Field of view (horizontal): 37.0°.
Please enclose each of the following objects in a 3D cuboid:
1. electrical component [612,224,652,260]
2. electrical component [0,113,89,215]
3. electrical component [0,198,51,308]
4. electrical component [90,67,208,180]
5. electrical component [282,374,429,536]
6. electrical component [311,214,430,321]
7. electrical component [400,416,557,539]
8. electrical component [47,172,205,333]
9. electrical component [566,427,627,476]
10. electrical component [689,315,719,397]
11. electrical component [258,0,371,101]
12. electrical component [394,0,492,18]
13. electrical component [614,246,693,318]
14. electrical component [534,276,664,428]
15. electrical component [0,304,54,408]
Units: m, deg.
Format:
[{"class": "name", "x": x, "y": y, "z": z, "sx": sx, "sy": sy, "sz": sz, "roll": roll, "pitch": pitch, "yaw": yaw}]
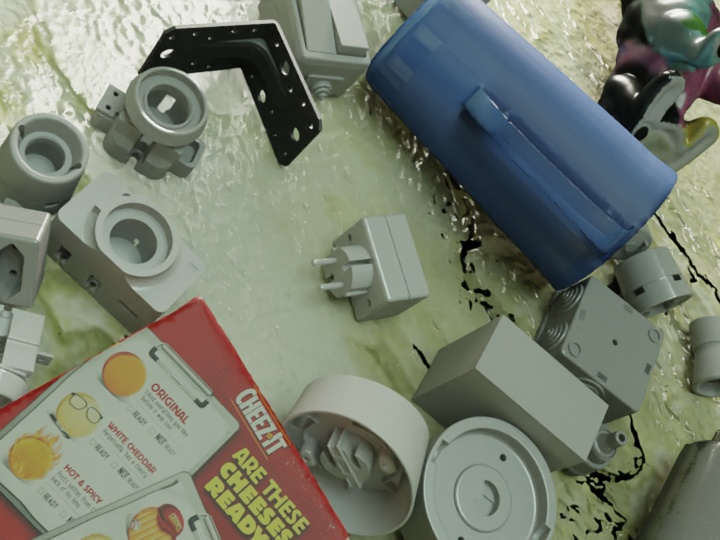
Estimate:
[{"class": "electrical component", "x": 0.228, "y": -0.044, "z": 0.945, "sx": 0.040, "sy": 0.040, "sz": 0.078, "roll": 17, "pitch": 41, "yaw": -24}, {"class": "electrical component", "x": -0.204, "y": -0.068, "z": 0.688, "sx": 0.055, "sy": 0.047, "sz": 0.055, "roll": 13, "pitch": 63, "yaw": -26}, {"class": "electrical component", "x": -0.223, "y": -0.020, "z": 0.653, "sx": 0.066, "sy": 0.047, "sz": 0.076, "roll": 10, "pitch": 27, "yaw": -10}, {"class": "electrical component", "x": -0.139, "y": -0.103, "z": 0.737, "sx": 0.078, "sy": 0.057, "sz": 0.058, "roll": 31, "pitch": 56, "yaw": -17}, {"class": "electrical component", "x": -0.005, "y": 0.117, "z": 0.698, "sx": 0.099, "sy": 0.099, "sz": 0.064, "roll": 36, "pitch": 49, "yaw": -13}, {"class": "electrical component", "x": 0.000, "y": 0.000, "z": 0.782, "sx": 0.077, "sy": 0.047, "sz": 0.065, "roll": -7, "pitch": 73, "yaw": -33}, {"class": "electrical component", "x": 0.075, "y": 0.161, "z": 0.746, "sx": 0.108, "sy": 0.060, "sz": 0.108, "roll": 11, "pitch": 66, "yaw": -26}, {"class": "electrical component", "x": -0.151, "y": -0.011, "z": 0.690, "sx": 0.089, "sy": 0.056, "sz": 0.050, "roll": 44, "pitch": 54, "yaw": -7}, {"class": "electrical component", "x": 0.179, "y": 0.135, "z": 0.821, "sx": 0.035, "sy": 0.061, "sz": 0.035, "roll": 13, "pitch": 62, "yaw": -26}, {"class": "electrical component", "x": 0.310, "y": 0.073, "z": 0.942, "sx": 0.044, "sy": 0.044, "sz": 0.065, "roll": 17, "pitch": 57, "yaw": -24}, {"class": "electrical component", "x": -0.033, "y": -0.178, "z": 0.832, "sx": 0.062, "sy": 0.061, "sz": 0.096, "roll": -1, "pitch": 69, "yaw": -31}, {"class": "electrical component", "x": 0.061, "y": -0.262, "z": 0.917, "sx": 0.057, "sy": 0.078, "sz": 0.113, "roll": -37, "pitch": 90, "yaw": -40}, {"class": "electrical component", "x": 0.251, "y": 0.011, "z": 0.925, "sx": 0.055, "sy": 0.055, "sz": 0.047, "roll": -9, "pitch": 70, "yaw": -34}, {"class": "electrical component", "x": 0.191, "y": 0.065, "z": 0.868, "sx": 0.100, "sy": 0.048, "sz": 0.099, "roll": 38, "pitch": 55, "yaw": -11}, {"class": "electrical component", "x": -0.216, "y": 0.053, "z": 0.629, "sx": 0.066, "sy": 0.048, "sz": 0.055, "roll": 18, "pitch": 53, "yaw": -24}]
